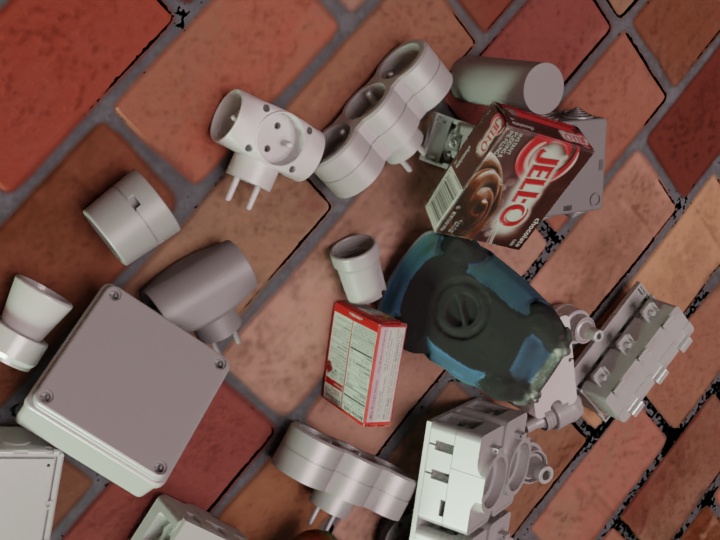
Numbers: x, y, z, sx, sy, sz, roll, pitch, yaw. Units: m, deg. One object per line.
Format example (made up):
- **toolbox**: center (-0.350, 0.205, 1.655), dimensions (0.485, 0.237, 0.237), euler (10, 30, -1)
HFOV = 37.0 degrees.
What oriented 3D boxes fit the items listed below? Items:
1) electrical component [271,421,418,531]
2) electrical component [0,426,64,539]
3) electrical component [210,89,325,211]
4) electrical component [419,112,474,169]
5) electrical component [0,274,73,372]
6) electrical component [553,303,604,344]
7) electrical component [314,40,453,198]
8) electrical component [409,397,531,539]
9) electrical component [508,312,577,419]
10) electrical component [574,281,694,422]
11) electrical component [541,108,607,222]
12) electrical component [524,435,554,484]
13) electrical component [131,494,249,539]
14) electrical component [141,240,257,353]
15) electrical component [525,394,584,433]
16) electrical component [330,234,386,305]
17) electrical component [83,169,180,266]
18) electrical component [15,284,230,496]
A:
- **electrical component**: center (-0.019, 0.188, 0.917), dimensions (0.138, 0.052, 0.073), euler (30, 87, -33)
- **electrical component**: center (-0.255, 0.162, 0.764), dimensions (0.062, 0.061, 0.096), euler (6, 100, -32)
- **electrical component**: center (-0.077, -0.085, 0.814), dimensions (0.077, 0.044, 0.079), euler (24, 90, -33)
- **electrical component**: center (0.096, -0.100, 0.902), dimensions (0.081, 0.064, 0.042), euler (14, 95, -33)
- **electrical component**: center (-0.235, 0.037, 0.752), dimensions (0.045, 0.045, 0.055), euler (33, 85, -33)
- **electrical component**: center (0.204, 0.053, 1.009), dimensions (0.035, 0.061, 0.035), euler (-9, 108, -29)
- **electrical component**: center (0.026, -0.110, 0.864), dimensions (0.138, 0.052, 0.073), euler (-50, 122, -10)
- **electrical component**: center (0.097, 0.220, 0.965), dimensions (0.105, 0.060, 0.186), euler (-11, 111, -59)
- **electrical component**: center (0.160, 0.082, 0.994), dimensions (0.050, 0.056, 0.089), euler (-19, 112, -26)
- **electrical component**: center (0.265, 0.084, 1.054), dimensions (0.121, 0.063, 0.078), euler (-50, 122, -10)
- **electrical component**: center (0.172, -0.094, 0.958), dimensions (0.100, 0.048, 0.099), euler (-9, 107, -29)
- **electrical component**: center (0.156, 0.182, 1.015), dimensions (0.048, 0.062, 0.048), euler (-9, 107, -29)
- **electrical component**: center (-0.156, 0.265, 0.851), dimensions (0.089, 0.062, 0.150), euler (36, 84, -33)
- **electrical component**: center (-0.115, 0.030, 0.822), dimensions (0.077, 0.043, 0.079), euler (-33, 118, -20)
- **electrical component**: center (0.183, 0.139, 1.037), dimensions (0.061, 0.035, 0.035), euler (-24, 114, -21)
- **electrical component**: center (0.000, 0.000, 0.887), dimensions (0.040, 0.040, 0.046), euler (-29, 122, -21)
- **electrical component**: center (-0.164, -0.036, 0.770), dimensions (0.047, 0.055, 0.055), euler (-39, 119, -13)
- **electrical component**: center (-0.166, 0.085, 0.759), dimensions (0.109, 0.056, 0.108), euler (35, 56, -11)
